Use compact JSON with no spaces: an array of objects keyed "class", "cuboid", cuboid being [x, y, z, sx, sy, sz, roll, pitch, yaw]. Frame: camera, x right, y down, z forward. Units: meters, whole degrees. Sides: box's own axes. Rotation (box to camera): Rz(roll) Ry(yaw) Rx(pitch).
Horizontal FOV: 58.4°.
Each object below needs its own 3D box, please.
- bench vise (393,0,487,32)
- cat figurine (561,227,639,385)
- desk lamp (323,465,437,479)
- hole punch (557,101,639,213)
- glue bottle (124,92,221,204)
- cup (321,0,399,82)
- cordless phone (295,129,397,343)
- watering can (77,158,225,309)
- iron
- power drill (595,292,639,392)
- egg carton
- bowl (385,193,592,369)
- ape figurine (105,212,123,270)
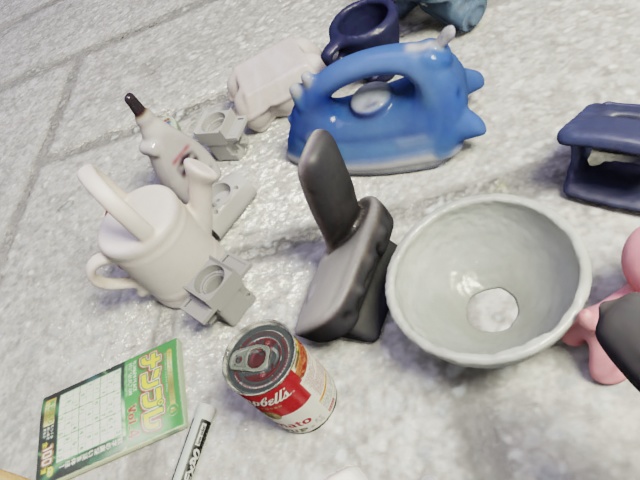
[{"class":"bench vise","cuboid":[0.111,-0.383,0.749,0.206,0.220,0.121,20,66,36]},{"class":"cat figurine","cuboid":[0.244,0.035,0.431,0.128,0.118,0.067,-34,48,-1]},{"class":"desk lamp","cuboid":[0.056,0.221,0.316,0.118,0.214,0.202,-36,48,-3]},{"class":"hole punch","cuboid":[0.282,-0.092,0.528,0.108,0.091,0.101,18,65,35]},{"class":"glue bottle","cuboid":[-0.193,-0.117,0.725,0.037,0.174,0.078,11,61,32]},{"class":"cup","cuboid":[0.059,-0.247,0.754,0.118,0.095,0.091,-43,48,-9]},{"class":"cordless phone","cuboid":[0.005,0.002,0.528,0.093,0.186,0.148,2,56,28]},{"class":"watering can","cuboid":[-0.188,-0.019,0.633,0.100,0.195,0.173,17,64,35]},{"class":"iron","cuboid":[0.053,-0.159,0.659,0.257,0.142,0.118,-7,52,21]},{"class":"power drill","cuboid":[0.243,0.141,0.289,0.076,0.209,0.228,-43,48,-9]},{"class":"egg carton","cuboid":[-0.058,-0.222,0.810,0.150,0.070,0.107,-29,48,4]},{"class":"bowl","cuboid":[0.147,0.045,0.501,0.167,0.075,0.167,-13,51,17]},{"class":"ape figurine","cuboid":[-0.235,-0.008,0.717,0.078,0.092,0.076,-34,48,-1]}]
